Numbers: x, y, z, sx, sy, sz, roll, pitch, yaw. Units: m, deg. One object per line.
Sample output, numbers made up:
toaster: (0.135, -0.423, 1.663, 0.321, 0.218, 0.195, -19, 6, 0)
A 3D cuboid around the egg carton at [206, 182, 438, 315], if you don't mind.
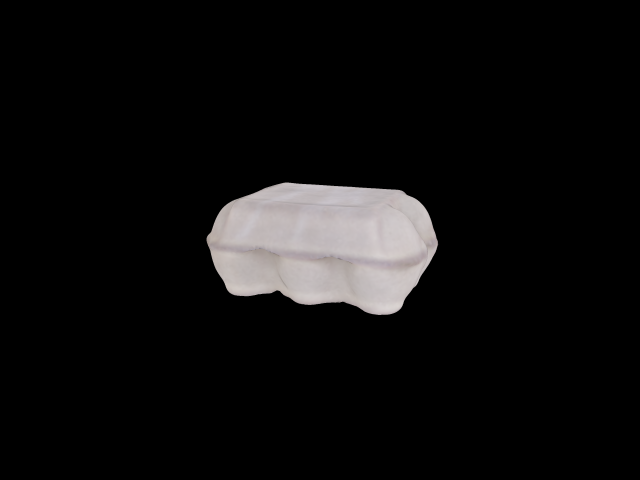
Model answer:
egg carton: (0.004, 0.001, 0.400, 0.150, 0.069, 0.107, 5, 15, 18)
